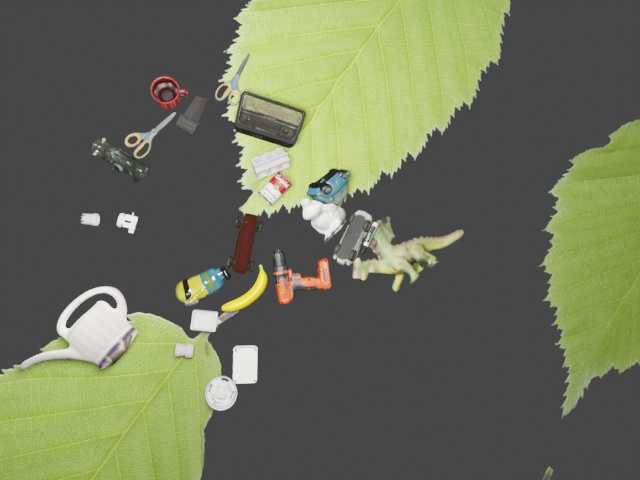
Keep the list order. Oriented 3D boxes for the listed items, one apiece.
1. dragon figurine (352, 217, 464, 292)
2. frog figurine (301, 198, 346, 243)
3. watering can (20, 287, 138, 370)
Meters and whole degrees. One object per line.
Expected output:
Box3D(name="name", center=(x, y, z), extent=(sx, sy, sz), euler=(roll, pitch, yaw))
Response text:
Box3D(name="dragon figurine", center=(0.282, 0.021, 1.793), extent=(0.413, 0.244, 0.121), euler=(-40, -6, -12))
Box3D(name="frog figurine", center=(0.005, -0.087, 1.738), extent=(0.124, 0.159, 0.135), euler=(-46, 1, -26))
Box3D(name="watering can", center=(-0.720, 0.311, 1.585), extent=(0.224, 0.350, 0.103), euler=(42, -12, -4))
